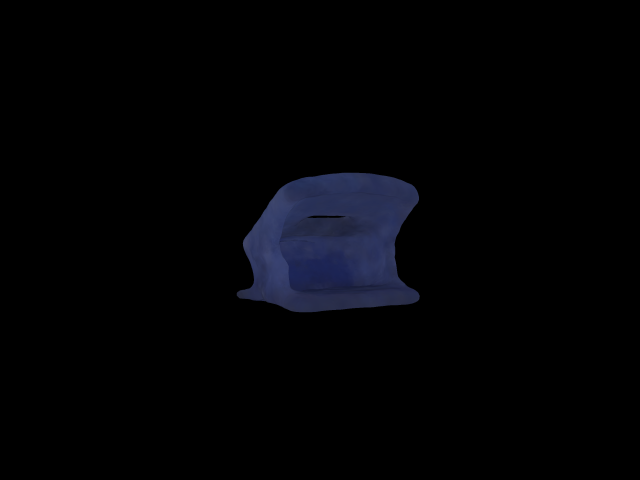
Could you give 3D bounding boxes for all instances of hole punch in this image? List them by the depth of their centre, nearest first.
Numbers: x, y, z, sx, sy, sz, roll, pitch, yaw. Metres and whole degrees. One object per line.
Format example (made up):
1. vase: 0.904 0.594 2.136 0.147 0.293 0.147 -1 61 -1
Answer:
1. hole punch: 0.004 0.001 0.400 0.109 0.091 0.100 -1 3 -27
